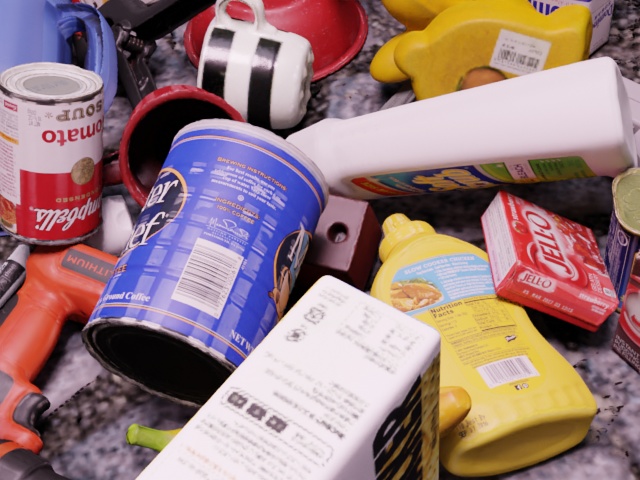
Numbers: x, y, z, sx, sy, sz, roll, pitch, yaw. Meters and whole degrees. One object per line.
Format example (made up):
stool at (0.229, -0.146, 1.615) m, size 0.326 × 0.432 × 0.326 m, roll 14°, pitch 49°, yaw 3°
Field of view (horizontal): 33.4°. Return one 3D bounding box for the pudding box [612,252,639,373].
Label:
pudding box at (0.227, 0.063, 0.621) m, size 0.039 × 0.090 × 0.114 m, roll -31°, pitch 53°, yaw -22°

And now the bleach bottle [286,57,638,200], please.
bleach bottle at (0.078, -0.061, 0.719) m, size 0.251 × 0.102 × 0.068 m, roll -9°, pitch 78°, yaw 21°

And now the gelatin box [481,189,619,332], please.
gelatin box at (0.145, 0.012, 0.682) m, size 0.073 × 0.030 × 0.089 m, roll 22°, pitch 31°, yaw -13°

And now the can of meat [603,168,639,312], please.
can of meat at (0.233, 0.003, 0.677) m, size 0.102 × 0.084 × 0.057 m, roll 0°, pitch 48°, yaw 6°

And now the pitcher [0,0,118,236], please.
pitcher at (-0.242, -0.132, 0.822) m, size 0.149 × 0.145 × 0.243 m, roll 11°, pitch 42°, yaw -19°

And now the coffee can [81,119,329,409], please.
coffee can at (-0.064, 0.015, 0.627) m, size 0.103 × 0.103 × 0.140 m, roll 12°, pitch 60°, yaw 16°

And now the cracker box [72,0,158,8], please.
cracker box at (-0.156, -0.294, 0.932) m, size 0.213 × 0.164 × 0.072 m, roll -18°, pitch 47°, yaw -11°

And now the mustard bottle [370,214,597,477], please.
mustard bottle at (0.084, 0.052, 0.666) m, size 0.096 × 0.058 × 0.192 m, roll -12°, pitch 48°, yaw -17°

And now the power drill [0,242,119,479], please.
power drill at (-0.168, 0.092, 0.661) m, size 0.185 × 0.057 × 0.187 m, roll 20°, pitch 53°, yaw 19°

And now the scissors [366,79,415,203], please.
scissors at (0.020, -0.083, 0.824) m, size 0.096 × 0.016 × 0.201 m, roll 11°, pitch 50°, yaw 16°

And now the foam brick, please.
foam brick at (-0.005, 0.001, 0.719) m, size 0.078 × 0.051 × 0.053 m, roll 11°, pitch 68°, yaw 17°

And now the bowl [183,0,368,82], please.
bowl at (-0.041, -0.200, 0.909) m, size 0.162 × 0.055 × 0.162 m, roll -3°, pitch 48°, yaw 4°

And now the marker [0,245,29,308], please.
marker at (-0.234, 0.051, 0.729) m, size 0.020 × 0.020 × 0.121 m, roll 18°, pitch 52°, yaw 20°

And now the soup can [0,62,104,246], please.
soup can at (-0.175, -0.057, 0.696) m, size 0.068 × 0.102 × 0.068 m, roll 6°, pitch 28°, yaw -3°

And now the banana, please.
banana at (-0.007, 0.115, 0.607) m, size 0.198 × 0.069 × 0.037 m, roll -11°, pitch 68°, yaw 14°

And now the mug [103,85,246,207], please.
mug at (-0.108, -0.062, 0.759) m, size 0.117 × 0.093 × 0.081 m, roll -20°, pitch 18°, yaw -5°

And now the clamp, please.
clamp at (-0.146, -0.166, 0.861) m, size 0.172 × 0.039 × 0.120 m, roll 33°, pitch 91°, yaw 45°

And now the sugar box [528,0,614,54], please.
sugar box at (0.187, -0.233, 0.832) m, size 0.048 × 0.176 × 0.093 m, roll -37°, pitch 54°, yaw -27°
